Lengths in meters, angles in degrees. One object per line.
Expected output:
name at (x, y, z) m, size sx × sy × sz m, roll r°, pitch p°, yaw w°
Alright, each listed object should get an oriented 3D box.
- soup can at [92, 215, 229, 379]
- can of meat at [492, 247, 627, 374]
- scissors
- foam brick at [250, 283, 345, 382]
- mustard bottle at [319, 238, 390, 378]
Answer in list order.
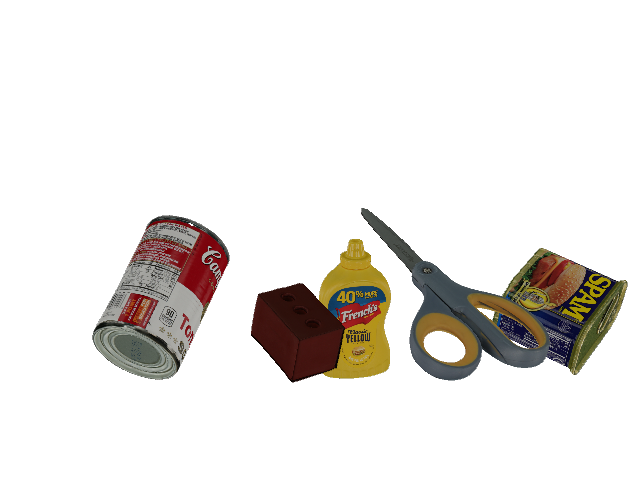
soup can at (-0.116, 0.041, 0.781) m, size 0.068 × 0.102 × 0.068 m, roll 14°, pitch -36°, yaw 10°
can of meat at (0.214, 0.060, 0.957) m, size 0.084 × 0.057 × 0.101 m, roll 26°, pitch 45°, yaw 25°
scissors at (0.063, 0.035, 0.725) m, size 0.096 × 0.016 × 0.202 m, roll -25°, pitch 41°, yaw -33°
foam brick at (-0.022, 0.085, 0.996) m, size 0.052 × 0.051 × 0.078 m, roll -14°, pitch 39°, yaw -32°
mustard bottle at (0.047, 0.089, 1.436) m, size 0.096 × 0.192 × 0.058 m, roll -3°, pitch 21°, yaw -8°
